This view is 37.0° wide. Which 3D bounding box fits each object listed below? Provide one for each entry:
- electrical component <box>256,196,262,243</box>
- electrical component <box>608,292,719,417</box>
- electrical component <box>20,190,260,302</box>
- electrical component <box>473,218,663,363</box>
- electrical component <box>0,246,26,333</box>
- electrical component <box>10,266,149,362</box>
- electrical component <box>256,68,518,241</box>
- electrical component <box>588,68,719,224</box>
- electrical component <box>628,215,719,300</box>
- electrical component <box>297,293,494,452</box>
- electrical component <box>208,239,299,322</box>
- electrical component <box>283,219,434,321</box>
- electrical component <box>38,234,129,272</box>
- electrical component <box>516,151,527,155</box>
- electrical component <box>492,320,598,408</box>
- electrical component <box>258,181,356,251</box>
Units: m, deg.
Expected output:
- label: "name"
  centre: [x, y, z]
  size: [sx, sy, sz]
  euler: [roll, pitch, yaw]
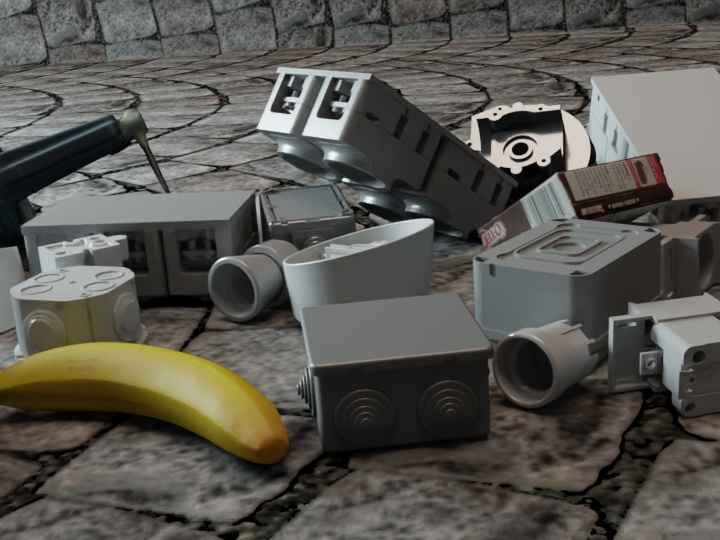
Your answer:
- label: "electrical component"
  centre: [-0.070, -0.041, 0.884]
  size: [0.077, 0.043, 0.079]
  euler: [-1, 16, 9]
- label: "electrical component"
  centre: [0.172, 0.044, 0.554]
  size: [0.081, 0.042, 0.063]
  euler: [-7, 19, -9]
- label: "electrical component"
  centre: [-0.156, -0.016, 0.789]
  size: [0.150, 0.061, 0.089]
  euler: [-2, 17, 8]
- label: "electrical component"
  centre: [0.125, 0.012, 0.642]
  size: [0.078, 0.057, 0.113]
  euler: [9, 21, 37]
- label: "electrical component"
  centre: [-0.282, 0.016, 0.753]
  size: [0.099, 0.064, 0.099]
  euler: [-8, 4, 1]
- label: "electrical component"
  centre: [-0.172, 0.031, 0.656]
  size: [0.080, 0.051, 0.080]
  euler: [-4, 17, 1]
- label: "electrical component"
  centre: [0.022, -0.085, 0.839]
  size: [0.105, 0.060, 0.186]
  euler: [15, -10, 47]
- label: "electrical component"
  centre: [0.256, -0.085, 0.842]
  size: [0.105, 0.060, 0.186]
  euler: [-5, 38, -4]
- label: "electrical component"
  centre: [0.203, -0.008, 0.719]
  size: [0.064, 0.042, 0.081]
  euler: [7, 19, 36]
- label: "electrical component"
  centre: [0.017, 0.051, 0.551]
  size: [0.100, 0.048, 0.099]
  euler: [-5, 17, -5]
- label: "electrical component"
  centre: [-0.068, 0.006, 0.727]
  size: [0.045, 0.045, 0.055]
  euler: [8, 20, 33]
- label: "electrical component"
  centre: [0.000, 0.000, 0.697]
  size: [0.099, 0.064, 0.099]
  euler: [-3, 17, 1]
- label: "electrical component"
  centre: [-0.185, 0.010, 0.720]
  size: [0.066, 0.055, 0.048]
  euler: [-14, 20, -30]
- label: "electrical component"
  centre: [0.145, -0.097, 0.979]
  size: [0.078, 0.040, 0.040]
  euler: [-51, 36, -17]
- label: "electrical component"
  centre: [0.098, 0.047, 0.564]
  size: [0.040, 0.040, 0.046]
  euler: [11, 17, 40]
- label: "electrical component"
  centre: [-0.038, -0.021, 0.790]
  size: [0.062, 0.061, 0.096]
  euler: [-6, 22, -9]
